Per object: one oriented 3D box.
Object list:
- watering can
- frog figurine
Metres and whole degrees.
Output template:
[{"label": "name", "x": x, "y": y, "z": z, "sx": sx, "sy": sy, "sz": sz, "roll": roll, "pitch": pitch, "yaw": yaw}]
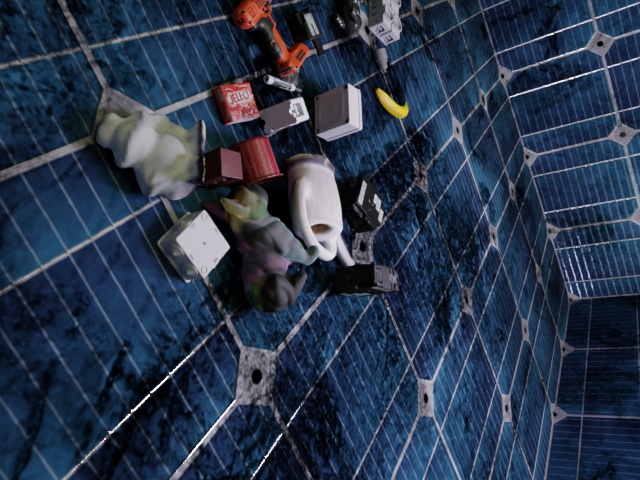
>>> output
[{"label": "watering can", "x": 0.003, "y": -0.057, "z": 1.134, "sx": 0.344, "sy": 0.103, "sz": 0.228, "roll": 38, "pitch": 41, "yaw": -67}, {"label": "frog figurine", "x": -0.264, "y": -0.134, "z": 0.808, "sx": 0.159, "sy": 0.122, "sz": 0.138, "roll": 4, "pitch": 84, "yaw": -17}]
